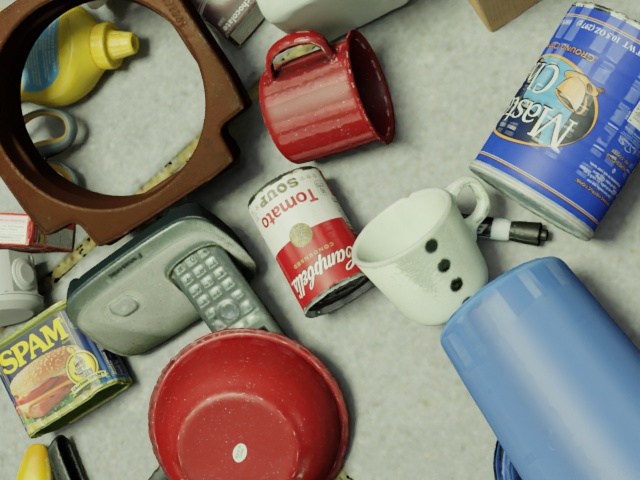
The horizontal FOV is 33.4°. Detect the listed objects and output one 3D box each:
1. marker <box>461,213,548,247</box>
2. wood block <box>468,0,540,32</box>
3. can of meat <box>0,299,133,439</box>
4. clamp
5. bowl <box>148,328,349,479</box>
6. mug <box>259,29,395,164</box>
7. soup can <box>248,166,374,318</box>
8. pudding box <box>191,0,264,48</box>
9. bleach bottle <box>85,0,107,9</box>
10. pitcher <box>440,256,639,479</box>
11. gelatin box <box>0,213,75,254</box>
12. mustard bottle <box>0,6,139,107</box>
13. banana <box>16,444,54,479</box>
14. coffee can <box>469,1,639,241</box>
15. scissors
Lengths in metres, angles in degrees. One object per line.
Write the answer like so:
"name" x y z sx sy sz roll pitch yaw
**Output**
"marker" 0.116 -0.012 0.829 0.121 0.020 0.020 8 86 19
"wood block" 0.121 -0.237 0.756 0.091 0.206 0.090 -33 75 11
"can of meat" -0.220 0.108 0.905 0.102 0.057 0.084 -32 78 12
"clamp" -0.170 0.247 0.882 0.120 0.039 0.171 -5 85 23
"bowl" -0.059 0.152 0.820 0.162 0.055 0.162 1 101 5
"mug" -0.001 -0.115 0.833 0.082 0.117 0.093 -16 49 20
"soup can" -0.006 0.001 0.842 0.068 0.068 0.102 -33 74 12
"pudding box" -0.069 -0.235 0.906 0.090 0.039 0.113 41 97 18
"bleach bottle" -0.126 -0.309 0.899 0.251 0.102 0.068 -34 32 12
"pitcher" 0.185 0.141 0.740 0.149 0.145 0.243 -33 71 -1
"gelatin box" -0.270 -0.006 0.926 0.089 0.073 0.030 2 85 17
"mustard bottle" -0.250 -0.166 0.947 0.192 0.058 0.096 -3 84 18
"banana" -0.274 0.271 0.913 0.070 0.037 0.198 35 95 18
"coffee can" 0.188 -0.085 0.770 0.103 0.102 0.140 33 94 19
"scissors" -0.293 -0.054 0.968 0.202 0.016 0.096 -23 91 25
